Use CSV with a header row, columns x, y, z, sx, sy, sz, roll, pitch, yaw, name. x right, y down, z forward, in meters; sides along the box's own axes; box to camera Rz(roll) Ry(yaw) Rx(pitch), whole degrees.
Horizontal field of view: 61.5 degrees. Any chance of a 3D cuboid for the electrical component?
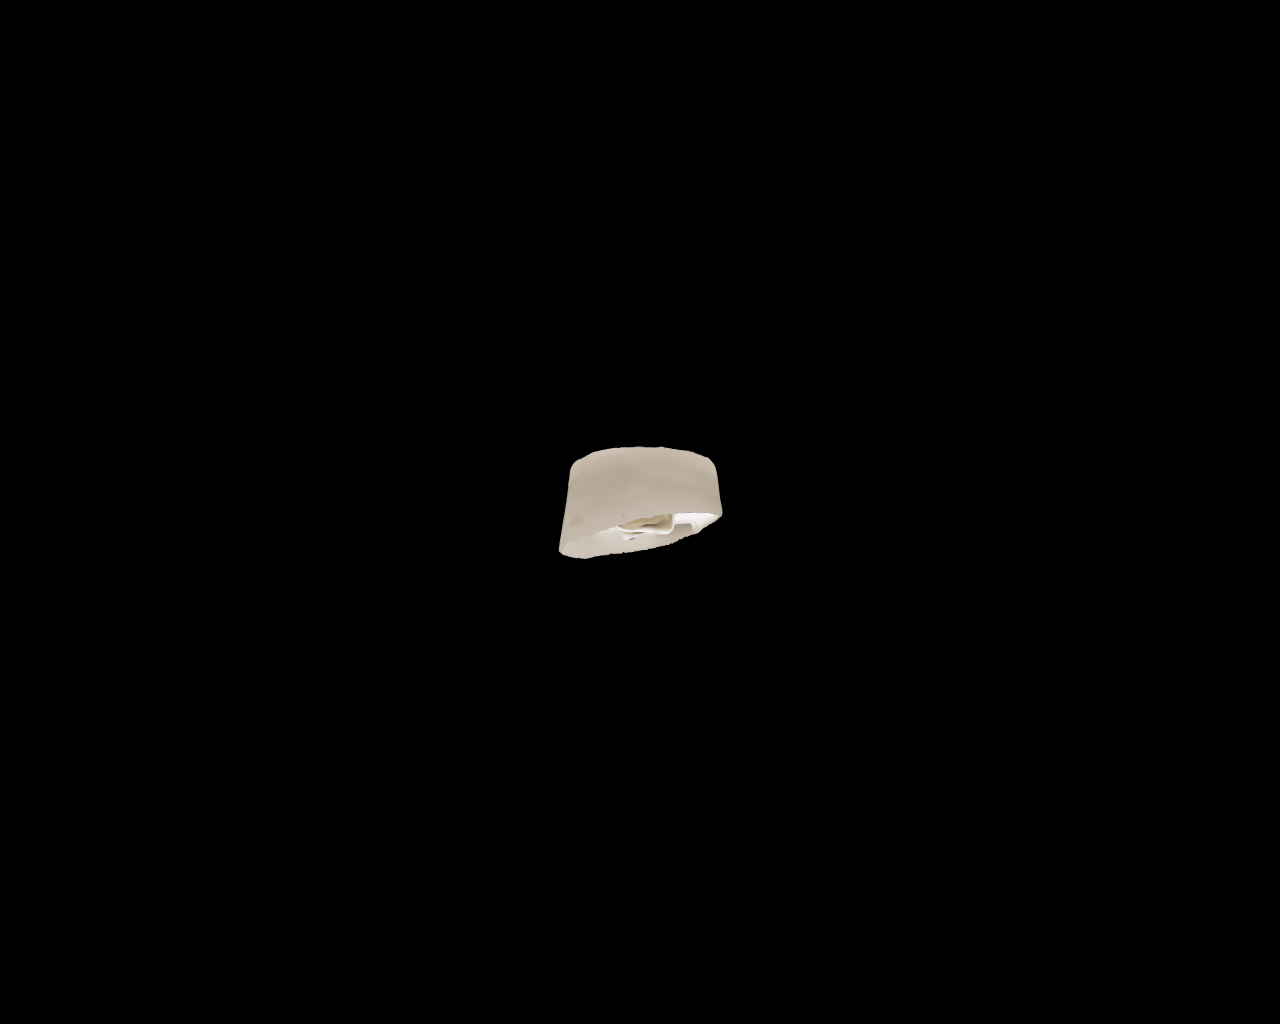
x,y,z,sx,sy,sz,roll,pitch,yaw,name
0.001,-0.003,0.650,0.099,0.064,0.099,0,-16,0,electrical component
